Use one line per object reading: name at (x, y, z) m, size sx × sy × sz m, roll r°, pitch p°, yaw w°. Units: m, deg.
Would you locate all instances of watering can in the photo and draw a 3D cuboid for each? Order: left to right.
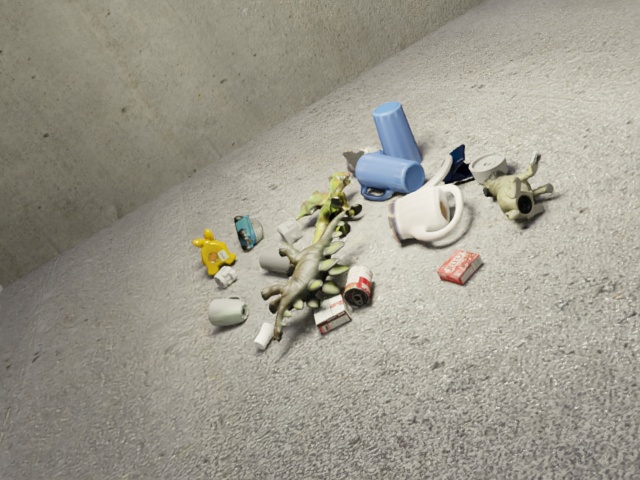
watering can at (0.310, -0.112, 1.515) m, size 0.223 × 0.102 × 0.356 m, roll -18°, pitch 37°, yaw 25°

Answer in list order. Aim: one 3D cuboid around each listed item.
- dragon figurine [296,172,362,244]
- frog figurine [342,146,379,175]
dragon figurine at (0.005, -0.090, 1.789) m, size 0.243 × 0.120 × 0.416 m, roll 3°, pitch 54°, yaw 55°
frog figurine at (0.183, -0.315, 2.064) m, size 0.136 × 0.124 × 0.160 m, roll -24°, pitch -11°, yaw 33°
